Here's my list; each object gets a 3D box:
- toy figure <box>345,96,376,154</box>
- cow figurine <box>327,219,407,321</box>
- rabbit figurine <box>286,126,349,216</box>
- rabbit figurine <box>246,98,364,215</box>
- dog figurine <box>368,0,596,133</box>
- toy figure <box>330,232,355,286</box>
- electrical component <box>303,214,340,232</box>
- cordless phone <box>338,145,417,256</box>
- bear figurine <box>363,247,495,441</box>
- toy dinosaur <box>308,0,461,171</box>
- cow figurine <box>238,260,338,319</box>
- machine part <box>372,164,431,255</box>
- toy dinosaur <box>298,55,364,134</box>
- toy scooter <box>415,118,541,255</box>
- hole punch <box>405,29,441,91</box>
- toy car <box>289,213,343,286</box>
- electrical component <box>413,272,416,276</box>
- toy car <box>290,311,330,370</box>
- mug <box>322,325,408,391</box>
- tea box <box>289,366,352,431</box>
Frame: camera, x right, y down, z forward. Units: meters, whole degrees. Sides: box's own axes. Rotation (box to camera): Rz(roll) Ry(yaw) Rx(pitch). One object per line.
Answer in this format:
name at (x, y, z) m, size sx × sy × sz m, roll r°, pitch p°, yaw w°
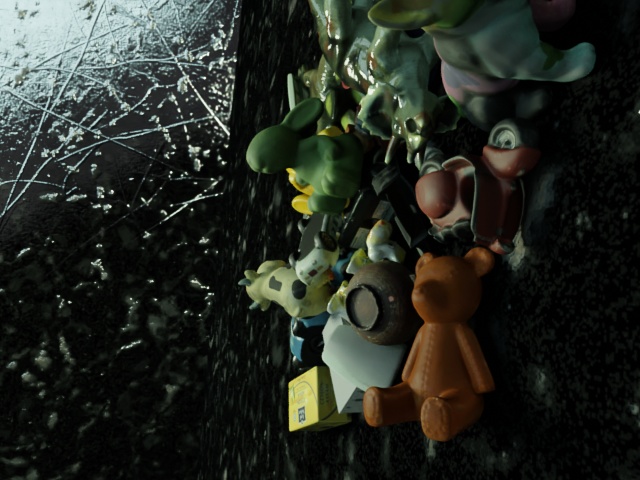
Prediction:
toy figure at (0.076, -0.186, 0.886) m, size 0.154 × 0.064 × 0.058 m, roll -53°, pitch -13°, yaw 20°
cow figurine at (0.085, 0.055, 0.798) m, size 0.167 × 0.098 × 0.068 m, roll -65°, pitch -8°, yaw 29°
rabbit figurine at (0.002, -0.100, 1.013) m, size 0.173 × 0.122 × 0.162 m, roll 55°, pitch 149°, yaw 1°
rabbit figurine at (-0.022, -0.136, 0.819) m, size 0.121 × 0.170 × 0.159 m, roll 138°, pitch 144°, yaw -71°
dog figurine at (0.135, -0.199, 0.524) m, size 0.191 × 0.219 × 0.108 m, roll 134°, pitch 142°, yaw -60°
toy figure at (0.027, 0.033, 0.963) m, size 0.180 × 0.089 × 0.082 m, roll -135°, pitch 57°, yaw -66°
electrical component at (0.002, -0.033, 1.093) m, size 0.119 × 0.075 × 0.047 m, roll -107°, pitch 28°, yaw -56°
cordless phone at (0.086, -0.075, 0.872) m, size 0.184 × 0.089 × 0.146 m, roll -88°, pitch 17°, yaw -49°
bear figurine at (0.128, 0.104, 0.593) m, size 0.120 × 0.132 × 0.195 m, roll -3°, pitch 85°, yaw 47°
toy dinosaur at (0.065, -0.260, 0.729) m, size 0.405 × 0.131 × 0.192 m, roll 54°, pitch 141°, yaw 34°
cow figurine at (-0.058, 0.084, 0.937) m, size 0.195 × 0.127 × 0.085 m, roll 24°, pitch 138°, yaw 59°
machine part at (0.111, -0.038, 0.715) m, size 0.138 × 0.039 × 0.084 m, roll 54°, pitch -160°, yaw -39°
toy dinosaur at (0.029, -0.299, 1.058) m, size 0.199 × 0.105 × 0.470 m, roll -114°, pitch 24°, yaw -50°
toy scooter at (0.170, -0.042, 0.594) m, size 0.184 × 0.075 × 0.135 m, roll 152°, pitch 121°, yaw -62°
hole punch at (0.126, -0.278, 0.787) m, size 0.116 × 0.092 × 0.142 m, roll -113°, pitch 38°, yaw -50°
toy car at (-0.002, -0.003, 0.887) m, size 0.073 × 0.056 × 0.202 m, roll -39°, pitch 19°, yaw 24°
electrical component at (0.107, 0.087, 0.744) m, size 0.078 × 0.045 × 0.102 m, roll 36°, pitch 119°, yaw 42°
toy car at (-0.001, 0.166, 0.998) m, size 0.103 × 0.109 × 0.161 m, roll -94°, pitch 9°, yaw -53°
mug at (0.064, 0.156, 0.763) m, size 0.080 × 0.107 × 0.109 m, roll 100°, pitch -163°, yaw -45°
tea box at (-0.004, 0.299, 1.001) m, size 0.169 × 0.068 × 0.098 m, roll 129°, pitch 143°, yaw -57°
